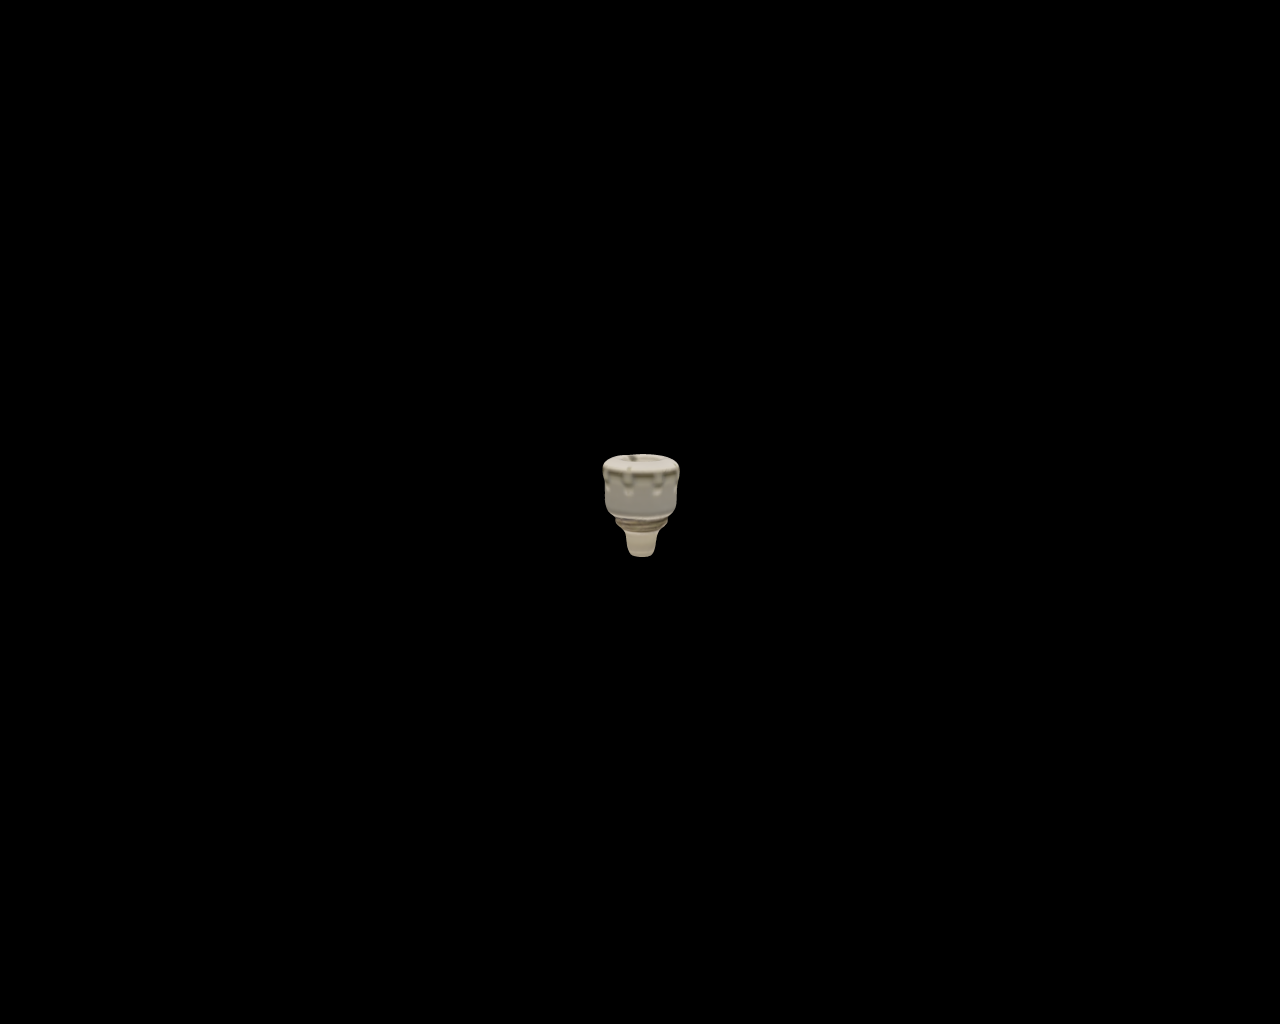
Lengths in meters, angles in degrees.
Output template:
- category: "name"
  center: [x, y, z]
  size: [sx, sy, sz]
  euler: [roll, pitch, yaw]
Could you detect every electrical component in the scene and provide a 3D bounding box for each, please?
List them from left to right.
- category: "electrical component"
  center: [0.001, -0.003, 0.650]
  size: [0.048, 0.062, 0.048]
  euler: [0, 13, 0]
